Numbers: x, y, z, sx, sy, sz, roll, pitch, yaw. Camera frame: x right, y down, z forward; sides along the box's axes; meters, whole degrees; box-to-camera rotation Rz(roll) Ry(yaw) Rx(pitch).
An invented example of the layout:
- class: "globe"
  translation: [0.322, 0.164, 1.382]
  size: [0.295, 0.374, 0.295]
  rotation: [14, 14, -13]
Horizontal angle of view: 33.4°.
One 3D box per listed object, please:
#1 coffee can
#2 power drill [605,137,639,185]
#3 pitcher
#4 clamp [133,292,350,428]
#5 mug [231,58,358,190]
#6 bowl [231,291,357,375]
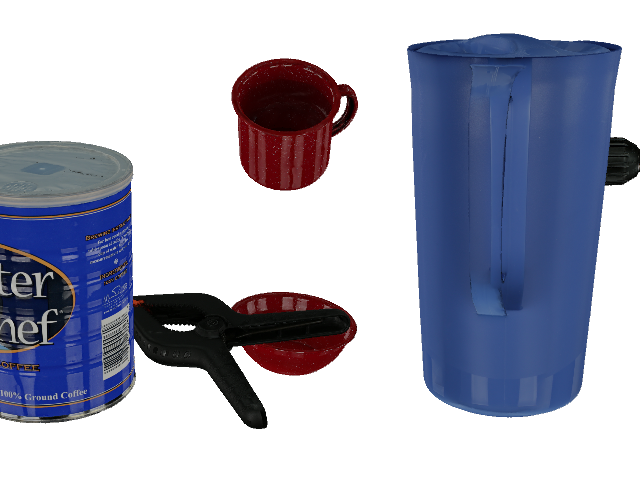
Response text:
- class: "coffee can"
  translation: [-0.162, 0.022, 0.636]
  size: [0.103, 0.140, 0.103]
  rotation: [2, 22, -1]
- class: "power drill"
  translation: [0.182, -0.001, 0.925]
  size: [0.184, 0.188, 0.057]
  rotation: [0, 13, 14]
- class: "pitcher"
  translation: [0.120, -0.010, 0.695]
  size: [0.149, 0.243, 0.145]
  rotation: [-9, 17, -28]
- class: "clamp"
  translation: [-0.087, 0.086, 0.978]
  size: [0.210, 0.036, 0.164]
  rotation: [19, 37, 30]
- class: "mug"
  translation: [-0.020, -0.103, 0.939]
  size: [0.117, 0.093, 0.081]
  rotation: [-23, -33, -20]
- class: "bowl"
  translation: [-0.037, 0.123, 1.341]
  size: [0.162, 0.055, 0.162]
  rotation: [5, 23, -2]
